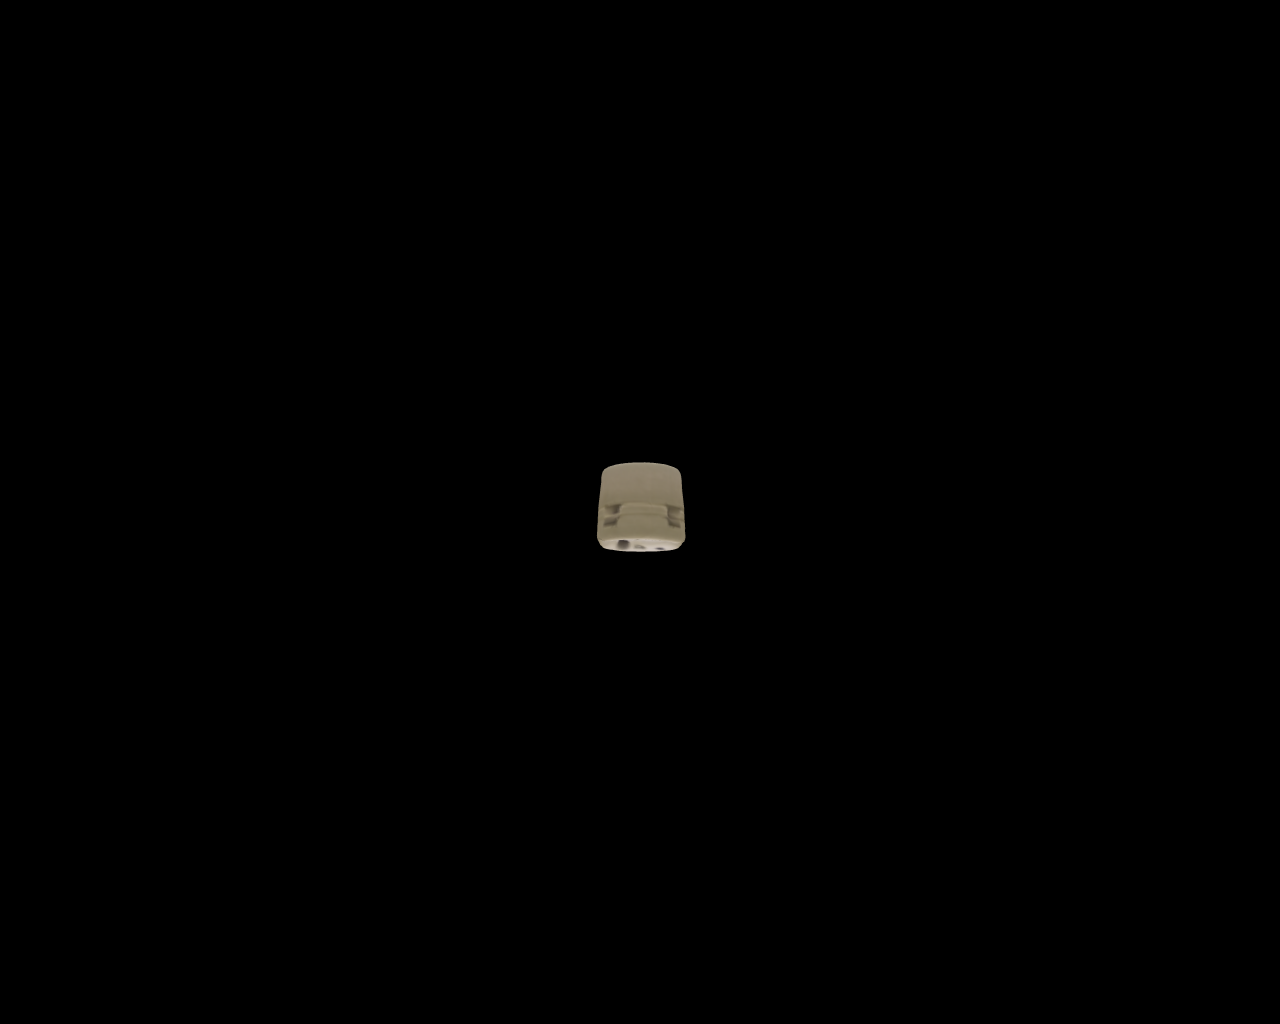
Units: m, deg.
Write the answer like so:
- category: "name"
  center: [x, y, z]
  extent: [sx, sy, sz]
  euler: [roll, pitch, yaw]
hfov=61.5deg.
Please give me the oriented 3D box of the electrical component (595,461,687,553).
- category: "electrical component"
  center: [0.001, -0.003, 0.650]
  extent: [0.055, 0.047, 0.055]
  euler: [0, -11, 0]
